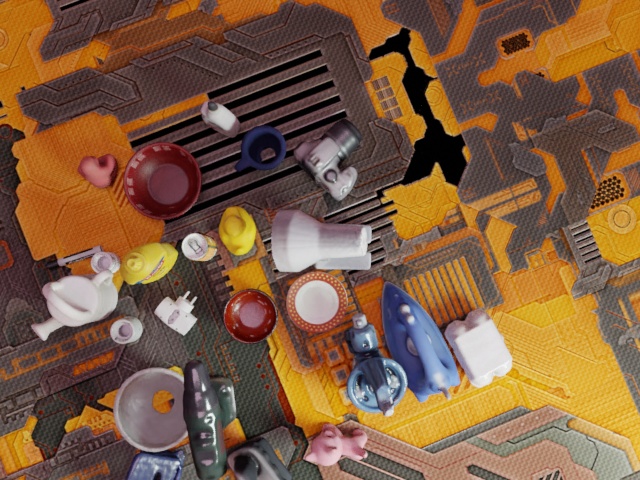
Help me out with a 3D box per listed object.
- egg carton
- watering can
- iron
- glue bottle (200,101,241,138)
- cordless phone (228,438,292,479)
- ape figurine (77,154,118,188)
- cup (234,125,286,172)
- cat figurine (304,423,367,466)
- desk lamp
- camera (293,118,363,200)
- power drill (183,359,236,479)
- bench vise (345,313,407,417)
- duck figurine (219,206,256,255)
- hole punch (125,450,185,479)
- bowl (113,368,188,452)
[{"bbox_3d":[0.333,0.225,1.200,0.107,0.069,0.150,-29,89,-3],"label":"egg carton"},{"bbox_3d":[-0.479,0.124,1.116,0.101,0.194,0.173,25,87,0],"label":"watering can"},{"bbox_3d":[0.196,0.203,1.161,0.118,0.141,0.258,-26,89,-2],"label":"iron"},{"bbox_3d":[-0.206,-0.251,1.151,0.078,0.173,0.037,24,87,0],"label":"glue bottle"},{"bbox_3d":[-0.121,0.479,1.117,0.094,0.185,0.147,-40,89,-3],"label":"cordless phone"},{"bbox_3d":[-0.463,-0.148,1.179,0.078,0.092,0.076,-1,88,-2],"label":"ape figurine"},{"bbox_3d":[-0.124,-0.175,1.190,0.118,0.095,0.092,-39,89,-3],"label":"cup"},{"bbox_3d":[0.035,0.422,1.158,0.128,0.117,0.067,10,87,-1],"label":"cat figurine"},{"bbox_3d":[0.010,0.004,1.127,0.203,0.213,0.118,1,87,-2],"label":"desk lamp"},{"bbox_3d":[0.035,-0.176,1.192,0.143,0.100,0.137,45,87,1],"label":"camera"},{"bbox_3d":[-0.216,0.332,1.109,0.075,0.208,0.230,-8,88,-2],"label":"power drill"},{"bbox_3d":[0.093,0.256,1.116,0.121,0.219,0.207,-33,89,-3],"label":"bench vise"},{"bbox_3d":[-0.174,-0.021,1.186,0.077,0.086,0.105,-10,88,-2],"label":"duck figurine"},{"bbox_3d":[-0.335,0.479,1.157,0.101,0.091,0.109,18,87,-1],"label":"hole punch"},{"bbox_3d":[-0.328,0.339,1.172,0.167,0.074,0.167,0,88,-2],"label":"bowl"}]
